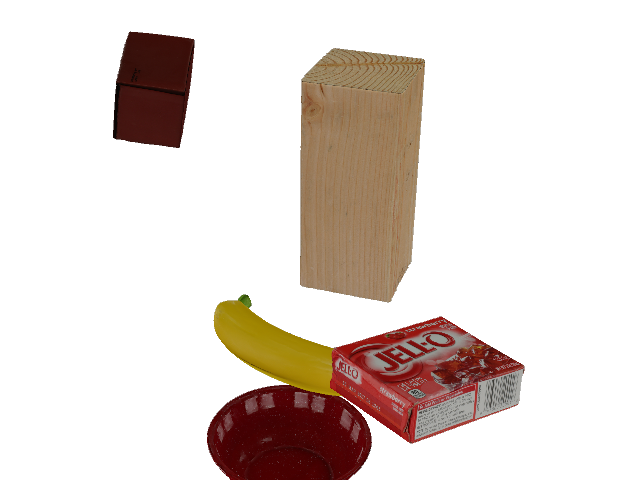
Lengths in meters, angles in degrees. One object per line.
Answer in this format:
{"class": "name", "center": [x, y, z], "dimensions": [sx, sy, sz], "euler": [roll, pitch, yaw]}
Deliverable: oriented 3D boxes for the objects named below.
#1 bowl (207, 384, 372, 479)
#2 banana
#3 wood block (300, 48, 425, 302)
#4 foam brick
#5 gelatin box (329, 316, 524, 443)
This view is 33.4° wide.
{"class": "bowl", "center": [-0.031, 0.213, 1.057], "dimensions": [0.162, 0.055, 0.162], "euler": [1, 30, -1]}
{"class": "banana", "center": [-0.026, 0.082, 0.841], "dimensions": [0.069, 0.037, 0.198], "euler": [-26, 35, -34]}
{"class": "wood block", "center": [0.037, -0.059, 0.974], "dimensions": [0.091, 0.206, 0.090], "euler": [10, 31, 16]}
{"class": "foam brick", "center": [-0.127, -0.117, 0.817], "dimensions": [0.053, 0.051, 0.078], "euler": [7, 40, -5]}
{"class": "gelatin box", "center": [0.061, 0.078, 0.622], "dimensions": [0.089, 0.030, 0.073], "euler": [-12, 27, -34]}
